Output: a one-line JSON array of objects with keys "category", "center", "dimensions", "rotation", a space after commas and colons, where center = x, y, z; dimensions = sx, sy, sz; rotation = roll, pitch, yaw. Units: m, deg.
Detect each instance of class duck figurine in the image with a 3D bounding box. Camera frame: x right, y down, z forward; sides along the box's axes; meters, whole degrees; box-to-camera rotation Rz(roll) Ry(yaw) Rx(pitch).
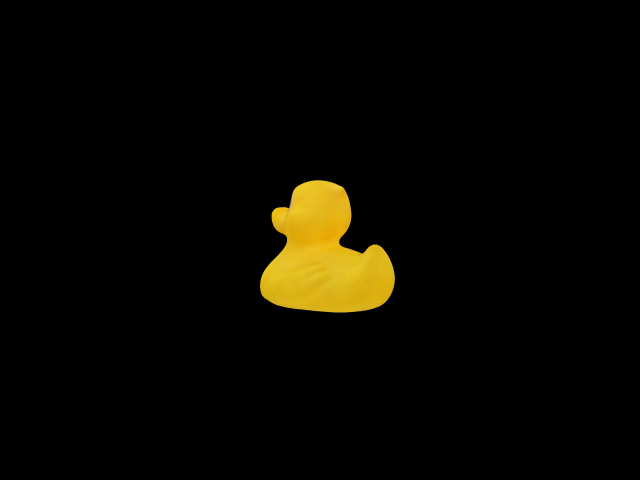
[{"category": "duck figurine", "center": [0.004, 0.001, 0.400], "dimensions": [0.104, 0.086, 0.078], "rotation": [5, 8, 40]}]
